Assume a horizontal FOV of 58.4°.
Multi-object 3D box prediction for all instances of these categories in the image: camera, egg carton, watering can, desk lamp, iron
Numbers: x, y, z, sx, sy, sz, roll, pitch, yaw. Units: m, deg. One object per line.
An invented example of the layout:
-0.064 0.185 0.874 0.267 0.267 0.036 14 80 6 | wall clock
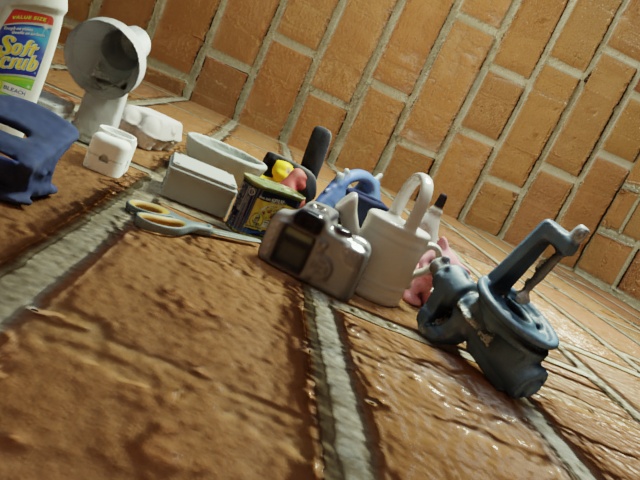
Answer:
0.007 0.003 0.809 0.143 0.101 0.137 27 11 11 | camera
-0.353 -0.231 1.192 0.107 0.069 0.150 26 11 4 | egg carton
0.104 -0.011 0.837 0.173 0.194 0.100 17 14 -34 | watering can
-0.357 -0.265 0.971 0.118 0.213 0.203 23 11 -10 | desk lamp
0.066 -0.105 1.320 0.118 0.141 0.259 31 13 27 | iron

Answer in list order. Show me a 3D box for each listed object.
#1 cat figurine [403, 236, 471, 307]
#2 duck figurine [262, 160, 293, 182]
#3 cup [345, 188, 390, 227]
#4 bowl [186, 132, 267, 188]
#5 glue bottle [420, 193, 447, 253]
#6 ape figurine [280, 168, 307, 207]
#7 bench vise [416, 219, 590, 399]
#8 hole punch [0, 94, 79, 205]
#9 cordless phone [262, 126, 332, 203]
0.172 0.045 0.923 0.067 0.118 0.127 15 15 -41 | cat figurine
-0.095 -0.134 1.254 0.104 0.086 0.078 26 11 7 | duck figurine
0.094 -0.048 1.237 0.117 0.095 0.092 26 11 6 | cup
-0.194 -0.146 1.129 0.167 0.075 0.167 24 11 -5 | bowl
0.189 -0.007 1.052 0.078 0.173 0.037 28 12 16 | glue bottle
-0.056 -0.103 1.179 0.076 0.092 0.077 23 11 -11 | ape figurine
0.222 0.056 0.716 0.206 0.220 0.122 31 13 30 | bench vise
-0.322 -0.098 0.596 0.108 0.091 0.101 24 11 -3 | hole punch
-0.054 -0.192 1.351 0.147 0.185 0.094 29 12 19 | cordless phone
